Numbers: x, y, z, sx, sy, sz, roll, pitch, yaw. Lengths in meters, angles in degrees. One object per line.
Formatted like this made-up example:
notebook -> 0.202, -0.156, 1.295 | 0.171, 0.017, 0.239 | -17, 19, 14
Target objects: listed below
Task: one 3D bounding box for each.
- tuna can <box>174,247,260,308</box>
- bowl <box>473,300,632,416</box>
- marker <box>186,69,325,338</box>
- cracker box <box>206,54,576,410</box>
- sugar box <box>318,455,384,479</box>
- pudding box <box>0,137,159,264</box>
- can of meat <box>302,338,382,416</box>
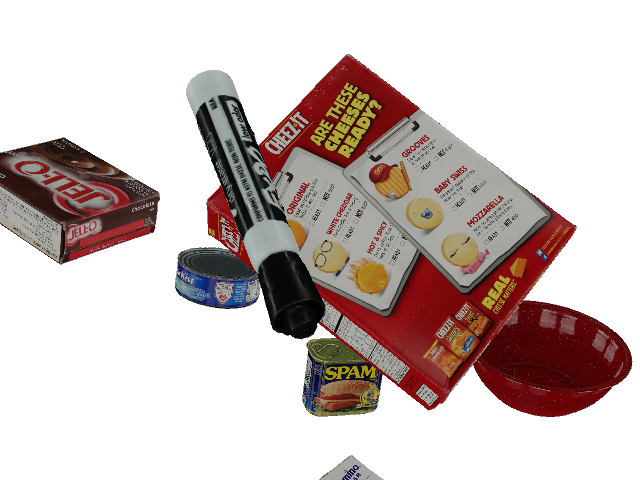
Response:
tuna can -> -0.101, 0.037, 1.055 | 0.086, 0.034, 0.086 | 9, 17, -3
bowl -> 0.211, 0.120, 1.020 | 0.162, 0.055, 0.162 | 4, 27, -2
marker -> -0.024, -0.015, 0.379 | 0.020, 0.121, 0.020 | -15, -38, -12
cracker box -> 0.049, -0.007, 0.777 | 0.214, 0.164, 0.072 | 38, -21, 9
sugar box -> 0.073, 0.248, 0.817 | 0.048, 0.093, 0.176 | -34, 38, -28
pudding box -> -0.188, -0.031, 0.776 | 0.114, 0.039, 0.089 | 27, 30, 30
can of meat -> 0.029, 0.174, 1.360 | 0.102, 0.084, 0.057 | 0, 24, -17
